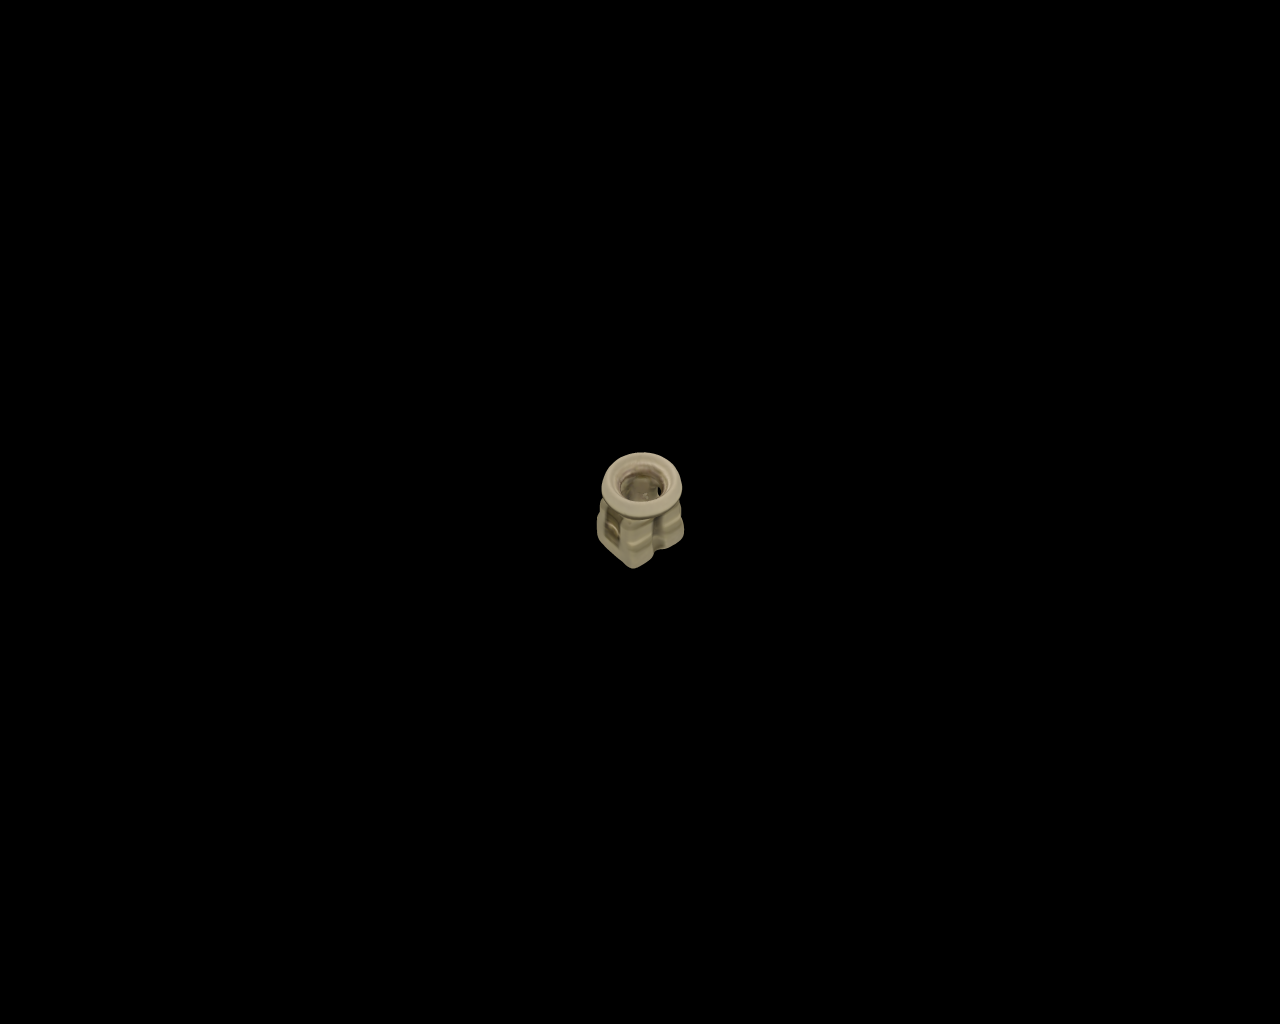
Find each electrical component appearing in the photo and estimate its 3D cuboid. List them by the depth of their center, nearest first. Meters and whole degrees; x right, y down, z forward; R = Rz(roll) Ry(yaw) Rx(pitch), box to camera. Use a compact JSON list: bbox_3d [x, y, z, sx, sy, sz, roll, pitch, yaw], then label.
[{"bbox_3d":[0.001,-0.003,0.650,0.066,0.055,0.048,-32,54,-27],"label":"electrical component"}]
